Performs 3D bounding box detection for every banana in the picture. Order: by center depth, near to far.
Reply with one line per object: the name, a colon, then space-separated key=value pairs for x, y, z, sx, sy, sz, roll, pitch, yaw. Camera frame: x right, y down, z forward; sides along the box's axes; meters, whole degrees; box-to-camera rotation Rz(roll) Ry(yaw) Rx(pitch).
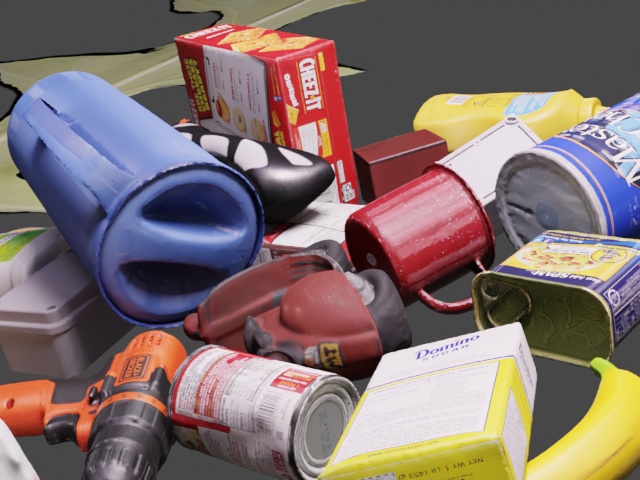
banana: x=0.127 y=0.121 z=0.569 sx=0.197 sy=0.037 sz=0.070 roll=-30 pitch=9 yaw=-37

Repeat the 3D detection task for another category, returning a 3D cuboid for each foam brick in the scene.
foam brick: x=0.077 y=-0.065 z=0.997 sx=0.078 sy=0.051 sz=0.053 roll=-17 pitch=22 yaw=-9

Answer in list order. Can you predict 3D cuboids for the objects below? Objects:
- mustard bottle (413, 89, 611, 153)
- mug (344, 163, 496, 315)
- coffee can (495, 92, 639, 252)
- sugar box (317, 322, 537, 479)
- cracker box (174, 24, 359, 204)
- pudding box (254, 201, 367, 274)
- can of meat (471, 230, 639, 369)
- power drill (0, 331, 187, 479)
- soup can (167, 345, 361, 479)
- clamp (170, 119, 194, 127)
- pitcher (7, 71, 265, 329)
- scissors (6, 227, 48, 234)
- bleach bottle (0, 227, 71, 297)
mustard bottle: x=0.194 y=-0.114 z=1.034 sx=0.192 sy=0.058 sz=0.096 roll=1 pitch=21 yaw=31
mug: x=0.078 y=0.009 z=0.799 sx=0.081 sy=0.093 sz=0.117 roll=-27 pitch=63 yaw=-19
coffee can: x=0.218 y=-0.043 z=0.803 sx=0.140 sy=0.103 sz=0.103 roll=-26 pitch=26 yaw=-28
sugar box: x=0.066 y=0.099 z=0.581 sx=0.093 sy=0.048 sz=0.176 roll=-16 pitch=6 yaw=18
cracker box: x=-0.053 y=-0.120 z=1.050 sx=0.072 sy=0.164 sz=0.214 roll=-22 pitch=25 yaw=-25
pudding box: x=-0.006 y=0.001 z=0.907 sx=0.114 sy=0.039 sz=0.089 roll=7 pitch=30 yaw=37
can of meat: x=0.167 y=0.035 z=0.713 sx=0.102 sy=0.057 sz=0.083 roll=9 pitch=30 yaw=41
power drill: x=-0.183 y=0.128 z=0.694 sx=0.187 sy=0.057 sz=0.184 roll=-8 pitch=20 yaw=5
soup can: x=-0.034 y=0.105 z=0.646 sx=0.102 sy=0.068 sz=0.068 roll=7 pitch=31 yaw=39
clamp: x=-0.195 y=-0.091 z=1.221 sx=0.165 sy=0.036 sz=0.210 roll=-14 pitch=20 yaw=14
pitcher: x=-0.163 y=-0.051 z=0.833 sx=0.144 sy=0.149 sz=0.243 roll=-13 pitch=34 yaw=-31
scissors: x=-0.248 y=0.002 z=1.067 sx=0.202 sy=0.016 sz=0.096 roll=-6 pitch=19 yaw=3
bleach bottle: x=-0.328 y=0.035 z=0.979 sx=0.251 sy=0.068 sz=0.102 roll=-3 pitch=25 yaw=28
